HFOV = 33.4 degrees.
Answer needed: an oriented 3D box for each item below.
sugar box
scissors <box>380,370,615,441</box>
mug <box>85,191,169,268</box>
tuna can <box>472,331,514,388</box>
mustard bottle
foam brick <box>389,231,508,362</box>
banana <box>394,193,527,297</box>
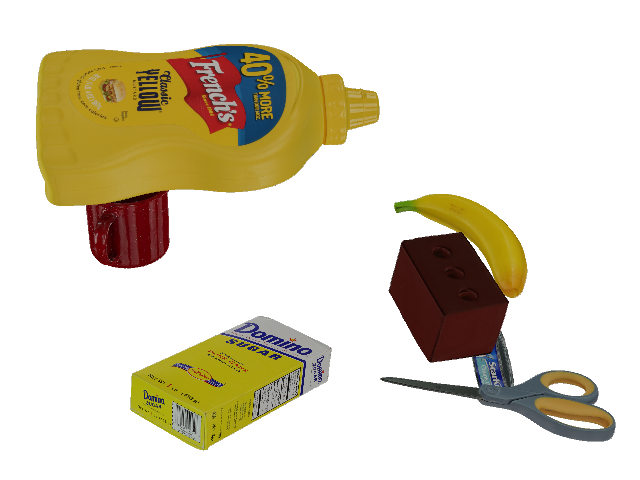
[{"bbox_3d":[-0.079,0.126,0.983,0.093,0.048,0.175,22,30,32],"label":"sugar box"},{"bbox_3d":[0.162,0.129,0.946,0.202,0.016,0.096,16,29,15],"label":"scissors"},{"bbox_3d":[-0.198,-0.019,1.076,0.093,0.081,0.117,8,33,8],"label":"mug"},{"bbox_3d":[0.205,0.149,1.269,0.034,0.086,0.086,-13,-3,15],"label":"tuna can"},{"bbox_3d":[-0.062,-0.070,0.610,0.191,0.096,0.058,-4,-39,-6],"label":"mustard bottle"},{"bbox_3d":[0.091,0.041,0.769,0.052,0.051,0.078,-8,44,-22],"label":"foam brick"},{"bbox_3d":[0.157,-0.003,1.083,0.069,0.037,0.198,-34,39,-14],"label":"banana"}]
